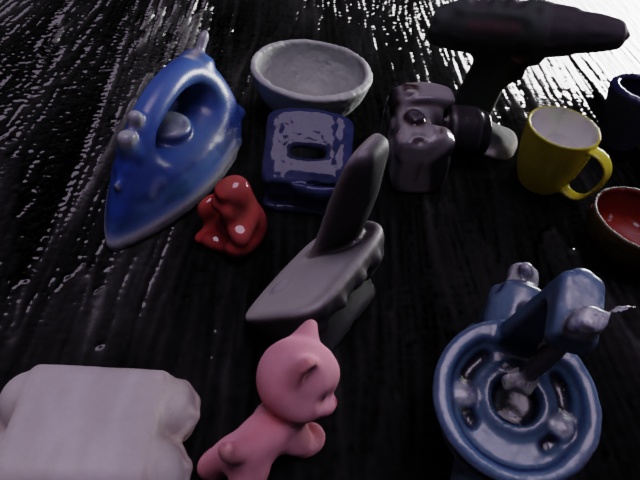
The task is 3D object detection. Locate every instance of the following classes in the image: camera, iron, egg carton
[{"bbox_3d":[0.154,-0.141,0.736,0.137,0.101,0.143,3,45,-6],"label":"camera"},{"bbox_3d":[-0.171,-0.120,0.633,0.118,0.141,0.258,15,45,6],"label":"iron"},{"bbox_3d":[-0.165,0.147,0.415,0.150,0.069,0.107,4,45,-6],"label":"egg carton"}]

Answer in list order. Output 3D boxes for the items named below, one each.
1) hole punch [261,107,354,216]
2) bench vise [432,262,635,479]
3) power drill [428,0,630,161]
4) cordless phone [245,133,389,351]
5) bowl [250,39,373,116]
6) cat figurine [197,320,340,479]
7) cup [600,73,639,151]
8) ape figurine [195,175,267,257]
[{"bbox_3d":[-0.012,-0.091,0.666,0.108,0.091,0.101,4,44,-5],"label":"hole punch"},{"bbox_3d":[0.144,0.077,0.429,0.121,0.220,0.207,4,44,-5],"label":"bench vise"},{"bbox_3d":[0.245,-0.215,0.749,0.229,0.208,0.076,21,45,12],"label":"power drill"},{"bbox_3d":[0.005,0.002,0.507,0.094,0.185,0.148,24,46,15],"label":"cordless phone"},{"bbox_3d":[-0.014,-0.209,0.797,0.167,0.075,0.167,5,44,-4],"label":"bowl"},{"bbox_3d":[-0.031,0.124,0.426,0.067,0.118,0.128,32,49,22],"label":"cat figurine"},{"bbox_3d":[0.457,-0.185,0.836,0.091,0.095,0.118,36,50,25],"label":"cup"},{"bbox_3d":[-0.090,-0.029,0.589,0.076,0.092,0.077,-10,47,-19],"label":"ape figurine"}]
